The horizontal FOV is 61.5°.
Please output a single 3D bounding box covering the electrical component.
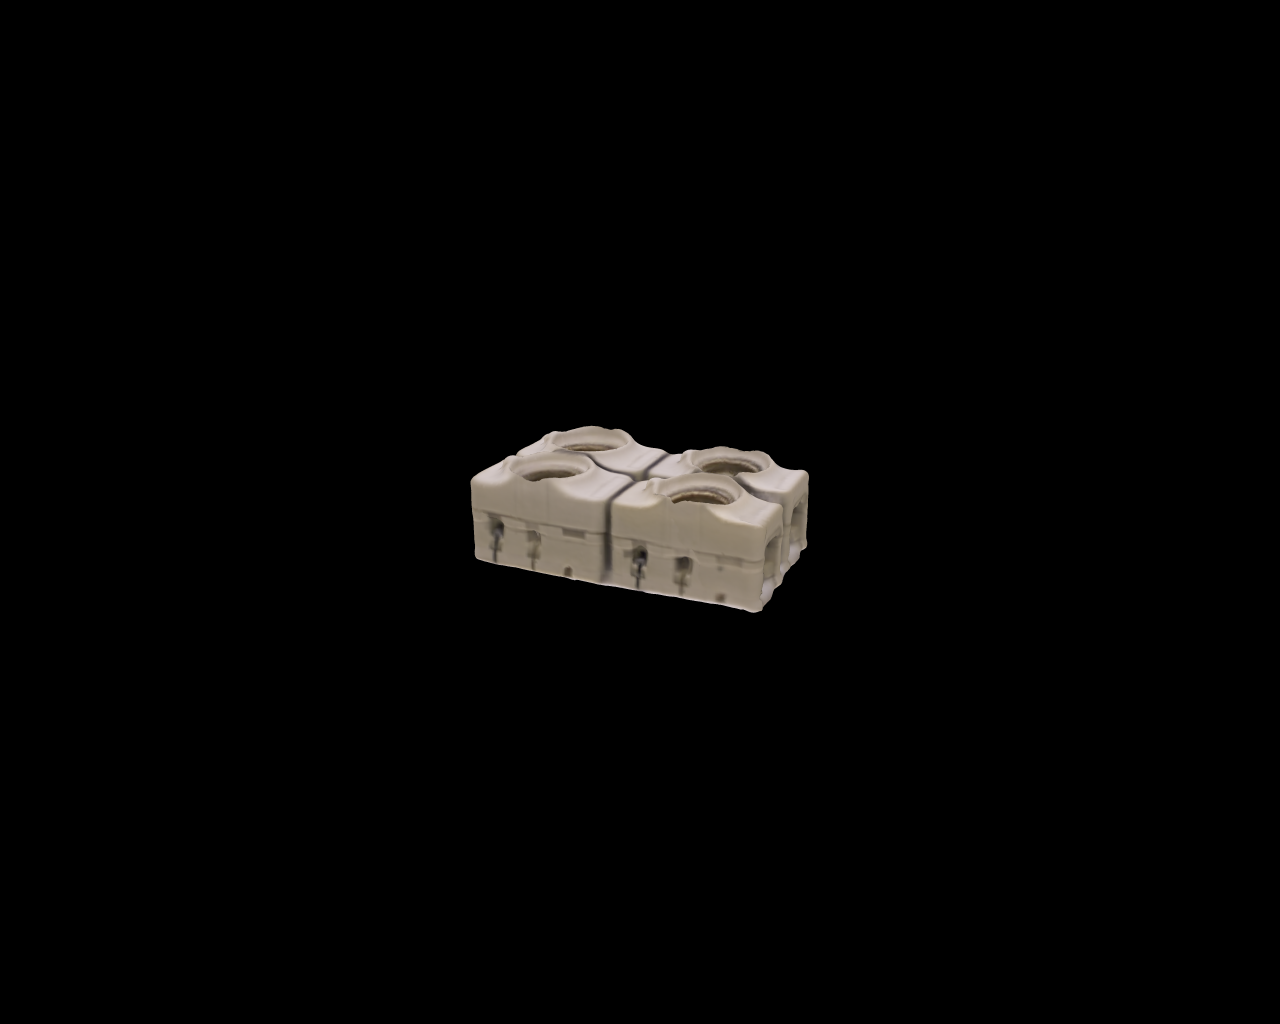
[{"bbox_3d":[0.001,-0.003,0.650,0.186,0.060,0.105,10,24,22],"label":"electrical component"}]
